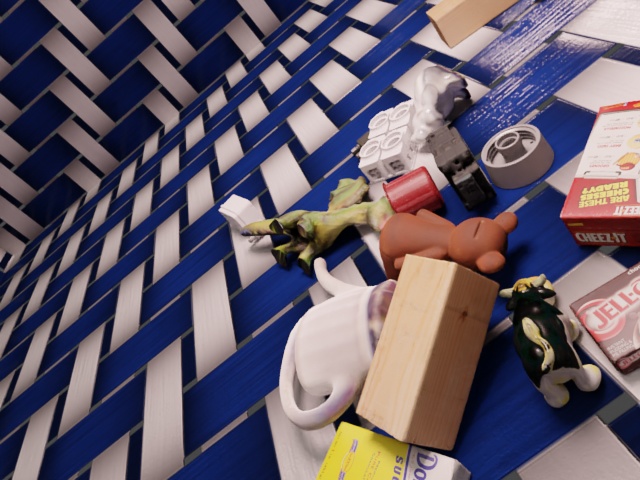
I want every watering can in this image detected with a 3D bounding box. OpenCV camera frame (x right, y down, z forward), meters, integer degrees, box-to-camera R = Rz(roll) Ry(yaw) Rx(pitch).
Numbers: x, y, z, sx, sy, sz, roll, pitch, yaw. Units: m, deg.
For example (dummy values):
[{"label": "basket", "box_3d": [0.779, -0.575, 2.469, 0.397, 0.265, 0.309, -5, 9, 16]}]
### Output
[{"label": "watering can", "box_3d": [0.040, 0.122, 0.802, 0.222, 0.102, 0.356, -24, 33, 28]}]

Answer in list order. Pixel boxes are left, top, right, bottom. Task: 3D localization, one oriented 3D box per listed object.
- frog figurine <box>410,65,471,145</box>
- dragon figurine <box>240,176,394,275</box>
[{"label": "frog figurine", "box_3d": [0.228, -0.275, 1.071, 0.159, 0.123, 0.137, -50, -3, 4]}, {"label": "dragon figurine", "box_3d": [0.003, -0.055, 1.093, 0.246, 0.120, 0.412, -37, 29, -24]}]
